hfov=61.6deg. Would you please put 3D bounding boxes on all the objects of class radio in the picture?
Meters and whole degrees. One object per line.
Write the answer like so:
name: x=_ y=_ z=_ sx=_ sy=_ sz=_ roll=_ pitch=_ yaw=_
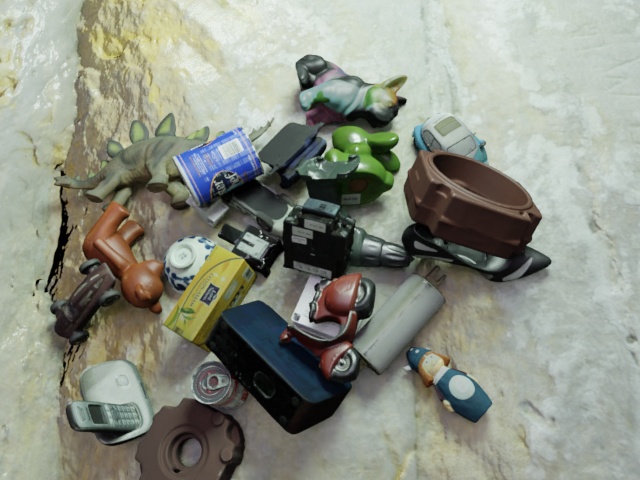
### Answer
radio: x=-0.071 y=0.201 z=0.878 sx=0.230 sy=0.131 sz=0.073 roll=38 pitch=110 yaw=24

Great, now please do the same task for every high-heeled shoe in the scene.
high-heeled shoe: x=0.264 y=0.008 z=0.898 sx=0.249 sy=0.145 sz=0.086 roll=0 pitch=68 yaw=13

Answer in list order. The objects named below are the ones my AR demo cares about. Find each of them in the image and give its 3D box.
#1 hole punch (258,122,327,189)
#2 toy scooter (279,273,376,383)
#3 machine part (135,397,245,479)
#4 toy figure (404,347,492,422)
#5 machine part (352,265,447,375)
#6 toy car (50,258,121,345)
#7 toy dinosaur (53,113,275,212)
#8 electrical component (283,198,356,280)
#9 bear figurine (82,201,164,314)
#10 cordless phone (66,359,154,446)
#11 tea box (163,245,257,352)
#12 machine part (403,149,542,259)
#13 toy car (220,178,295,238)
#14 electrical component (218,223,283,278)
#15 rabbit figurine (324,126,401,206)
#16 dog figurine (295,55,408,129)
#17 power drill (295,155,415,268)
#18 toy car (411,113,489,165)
hole punch: x=-0.045 y=-0.158 z=1.043 sx=0.142 sy=0.092 sz=0.116 roll=-44 pitch=32 yaw=-11
toy scooter: x=0.011 y=0.131 z=0.863 sx=0.135 sy=0.075 sz=0.184 roll=8 pitch=62 yaw=17
machine part: x=-0.217 y=0.352 z=0.891 sx=0.179 sy=0.056 sz=0.179 roll=-5 pitch=66 yaw=11
toy figure: x=0.203 y=0.223 z=0.866 sx=0.155 sy=0.057 sz=0.064 roll=39 pitch=41 yaw=25
machine part: x=0.129 y=0.141 z=0.904 sx=0.079 sy=0.079 sz=0.243 roll=39 pitch=78 yaw=23
toy car: x=-0.438 y=0.116 z=0.989 sx=0.202 sy=0.053 sz=0.089 roll=-43 pitch=73 yaw=31
toy dinosaur: x=-0.323 y=-0.166 z=1.115 sx=0.472 sy=0.105 sz=0.198 roll=-7 pitch=62 yaw=3
electrical component: x=-0.002 y=-0.003 z=0.909 sx=0.115 sy=0.134 sz=0.058 roll=15 pitch=40 yaw=12
bear figurine: x=-0.353 y=0.039 z=1.021 sx=0.196 sy=0.120 sz=0.132 roll=32 pitch=72 yaw=20
cordless phone: x=-0.367 y=0.264 z=0.888 sx=0.089 sy=0.184 sz=0.147 roll=-31 pitch=65 yaw=1
tea box: x=-0.194 y=0.107 z=0.971 sx=0.068 sy=0.098 sz=0.169 roll=27 pitch=72 yaw=20
machine part: x=0.249 y=-0.068 z=0.894 sx=0.201 sy=0.087 sz=0.201 roll=18 pitch=29 yaw=-8
toy car: x=-0.126 y=-0.079 z=1.062 sx=0.202 sy=0.056 sz=0.073 roll=35 pitch=70 yaw=25
electrical component: x=-0.137 y=0.013 z=1.028 sx=0.119 sy=0.047 sz=0.075 roll=21 pitch=71 yaw=19
rabbit figurine: x=0.075 y=-0.164 z=1.031 sx=0.159 sy=0.121 sz=0.170 roll=-9 pitch=50 yaw=3
dog figurine: x=0.067 y=-0.307 z=1.101 sx=0.219 sy=0.108 sz=0.191 roll=-8 pitch=62 yaw=3
power drill: x=0.046 y=-0.045 z=0.945 sx=0.232 sy=0.207 sz=0.086 roll=3 pitch=40 yaw=21
toy car: x=0.245 y=-0.185 z=1.011 sx=0.109 sy=0.102 sz=0.162 roll=-29 pitch=66 yaw=-3
